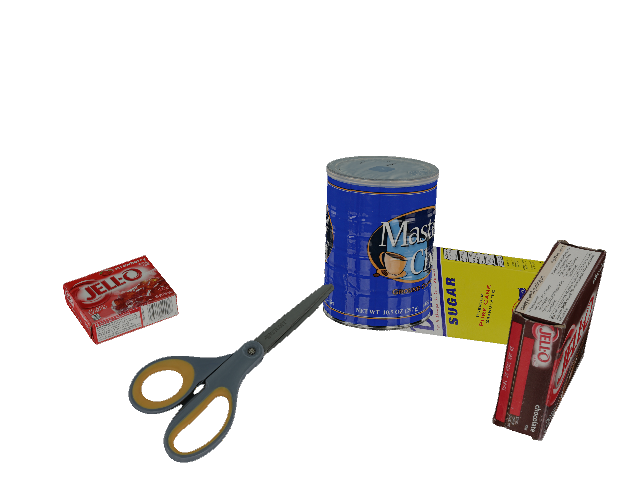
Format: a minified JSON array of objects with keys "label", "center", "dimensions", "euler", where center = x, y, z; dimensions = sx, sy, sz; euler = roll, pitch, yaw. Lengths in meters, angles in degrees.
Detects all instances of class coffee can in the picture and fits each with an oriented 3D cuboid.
[{"label":"coffee can","center":[0.055,0.000,0.991],"dimensions":[0.103,0.140,0.103],"euler":[1,16,-1]}]

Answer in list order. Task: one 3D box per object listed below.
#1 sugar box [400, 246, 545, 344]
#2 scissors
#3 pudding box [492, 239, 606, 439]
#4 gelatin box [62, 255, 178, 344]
[{"label":"sugar box","center":[0.167,0.061,1.161],"dimensions":[0.176,0.093,0.048],"euler":[6,22,0]},{"label":"scissors","center":[-0.077,0.089,0.867],"dimensions":[0.096,0.201,0.016],"euler":[27,-33,11]},{"label":"pudding box","center":[0.153,0.063,0.709],"dimensions":[0.039,0.090,0.113],"euler":[16,32,19]},{"label":"gelatin box","center":[-0.192,0.056,1.023],"dimensions":[0.089,0.030,0.073],"euler":[-19,39,-25]}]
